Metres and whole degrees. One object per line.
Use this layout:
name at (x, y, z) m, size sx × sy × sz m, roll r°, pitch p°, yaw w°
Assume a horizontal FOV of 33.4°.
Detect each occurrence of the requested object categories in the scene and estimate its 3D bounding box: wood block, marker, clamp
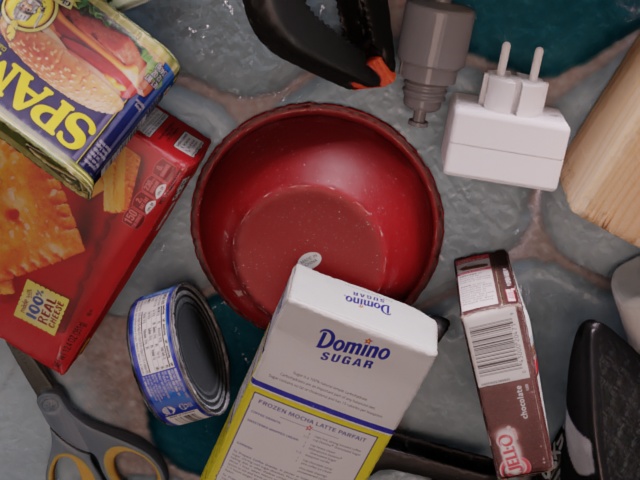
wood block at (0.224, -0.093, 0.578) m, size 0.091 × 0.090 × 0.206 m, roll 27°, pitch 111°, yaw -5°
marker at (0.161, 0.142, 0.710) m, size 0.020 × 0.020 × 0.121 m, roll 21°, pitch 111°, yaw -4°
clamp at (-0.015, -0.174, 0.572) m, size 0.209 × 0.036 × 0.164 m, roll 49°, pitch 64°, yaw -30°
clamp at (0.026, 0.114, 0.701) m, size 0.171 × 0.039 × 0.120 m, roll -9°, pitch 98°, yaw 10°

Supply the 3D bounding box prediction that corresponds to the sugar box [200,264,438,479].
sugar box at (-0.005, 0.106, 0.648) m, size 0.093 × 0.048 × 0.176 m, roll 22°, pitch 118°, yaw -6°

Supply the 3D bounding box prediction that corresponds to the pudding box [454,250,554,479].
pudding box at (0.111, 0.074, 0.650) m, size 0.039 × 0.090 × 0.113 m, roll -11°, pitch 109°, yaw 7°

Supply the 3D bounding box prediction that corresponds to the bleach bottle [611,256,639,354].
bleach bottle at (0.270, 0.117, 0.669) m, size 0.103 × 0.068 × 0.251 m, roll -21°, pitch 109°, yaw 17°

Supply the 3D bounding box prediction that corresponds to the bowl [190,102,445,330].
bowl at (-0.004, 0.001, 0.651) m, size 0.162 × 0.055 × 0.162 m, roll 2°, pitch 111°, yaw 4°

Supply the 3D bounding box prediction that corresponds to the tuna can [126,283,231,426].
tuna can at (-0.088, 0.072, 0.668) m, size 0.034 × 0.086 × 0.086 m, roll -17°, pitch 108°, yaw 12°

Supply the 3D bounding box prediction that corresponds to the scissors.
scissors at (-0.162, 0.114, 0.728) m, size 0.096 × 0.016 × 0.202 m, roll -7°, pitch 110°, yaw 5°

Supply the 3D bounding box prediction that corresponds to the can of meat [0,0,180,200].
can of meat at (-0.137, -0.086, 0.562) m, size 0.102 × 0.057 × 0.084 m, roll 37°, pitch 77°, yaw -6°

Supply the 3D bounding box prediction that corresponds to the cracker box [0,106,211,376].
cracker box at (-0.199, -0.044, 0.641) m, size 0.213 × 0.072 × 0.164 m, roll 32°, pitch 109°, yaw -7°
